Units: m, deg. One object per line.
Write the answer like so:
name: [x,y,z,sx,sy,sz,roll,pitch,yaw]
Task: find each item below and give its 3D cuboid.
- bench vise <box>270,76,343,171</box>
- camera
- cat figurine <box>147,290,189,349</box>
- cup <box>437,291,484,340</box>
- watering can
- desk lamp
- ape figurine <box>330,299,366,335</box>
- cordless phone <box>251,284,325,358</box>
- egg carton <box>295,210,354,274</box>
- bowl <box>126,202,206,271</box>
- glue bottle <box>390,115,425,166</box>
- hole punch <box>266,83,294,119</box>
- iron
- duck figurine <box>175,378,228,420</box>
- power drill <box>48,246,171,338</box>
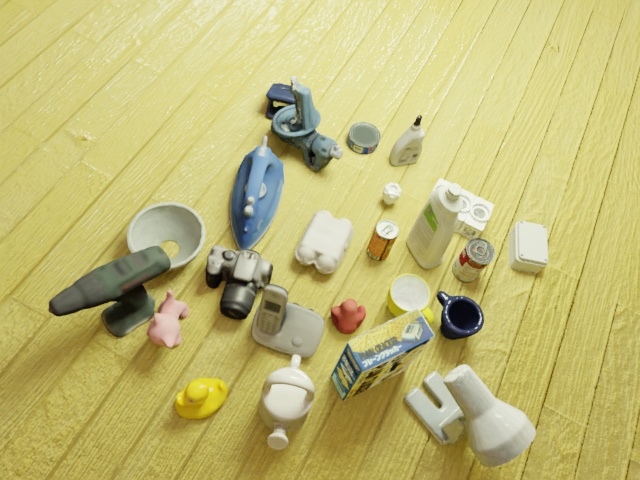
bench vise: [-0.022,-0.289,1.390,0.207,0.220,0.121,23,60,5]
camera: [-0.182,0.090,1.221,0.143,0.101,0.137,14,60,-1]
cat figurine: [-0.308,0.163,1.150,0.067,0.118,0.128,7,60,-5]
cup: [0.289,0.171,1.252,0.092,0.095,0.117,-36,71,-24]
watering can: [-0.060,0.298,1.068,0.101,0.194,0.172,-6,62,-12]
desk lamp: [0.280,0.331,1.091,0.118,0.213,0.203,-35,71,-24]
ape figurine: [0.062,0.156,1.227,0.078,0.092,0.076,17,60,1]
cordless phone: [-0.061,0.157,1.153,0.147,0.185,0.094,16,60,1]
egg carton: [0.012,0.005,1.317,0.107,0.069,0.150,22,60,4]
bowl: [-0.334,0.003,1.261,0.167,0.075,0.167,4,60,-7]
glue bottle: [0.229,-0.253,1.436,0.078,0.173,0.037,-10,62,-13]
hole punch: [-0.087,-0.373,1.502,0.108,0.091,0.101,14,60,-1]
iron: [-0.149,-0.108,1.314,0.118,0.141,0.258,10,60,-3]
duck figurine: [-0.230,0.298,1.105,0.105,0.086,0.077,-18,65,-18]
power drill: [-0.393,0.109,1.115,0.230,0.208,0.075,-36,71,-24]
